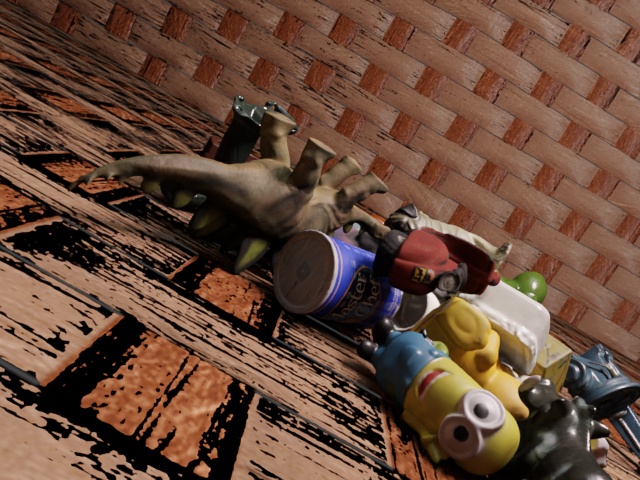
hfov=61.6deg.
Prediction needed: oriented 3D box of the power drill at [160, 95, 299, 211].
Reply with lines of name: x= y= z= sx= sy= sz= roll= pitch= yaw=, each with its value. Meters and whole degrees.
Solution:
power drill: x=-0.124 y=-0.121 z=0.846 sx=0.232 sy=0.207 sz=0.086 roll=-2 pitch=54 yaw=-52

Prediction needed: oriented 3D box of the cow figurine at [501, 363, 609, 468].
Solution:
cow figurine: x=0.297 y=0.229 z=0.709 sx=0.098 sy=0.068 sz=0.168 roll=29 pitch=11 yaw=-41

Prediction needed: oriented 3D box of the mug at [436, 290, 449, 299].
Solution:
mug: x=0.211 y=0.095 z=1.068 sx=0.107 sy=0.109 sz=0.081 roll=-19 pitch=38 yaw=-15

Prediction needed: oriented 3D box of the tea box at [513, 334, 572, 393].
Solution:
tea box: x=0.319 y=0.179 z=0.892 sx=0.068 sy=0.098 sz=0.170 roll=-22 pitch=36 yaw=-25

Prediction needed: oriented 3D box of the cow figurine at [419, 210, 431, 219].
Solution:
cow figurine: x=0.174 y=0.003 z=1.006 sx=0.086 sy=0.127 sz=0.195 roll=-8 pitch=23 yaw=20

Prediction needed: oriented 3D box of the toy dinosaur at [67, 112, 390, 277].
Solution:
toy dinosaur: x=-0.061 y=-0.050 z=0.680 sx=0.471 sy=0.198 sz=0.105 roll=20 pitch=15 yaw=-45

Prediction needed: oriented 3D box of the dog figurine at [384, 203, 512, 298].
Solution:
dog figurine: x=0.198 y=0.026 z=0.893 sx=0.191 sy=0.121 sz=0.172 roll=28 pitch=-27 yaw=18

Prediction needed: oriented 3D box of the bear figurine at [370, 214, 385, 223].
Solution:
bear figurine: x=0.044 y=-0.027 z=1.101 sx=0.196 sy=0.132 sz=0.120 roll=42 pitch=6 yaw=29

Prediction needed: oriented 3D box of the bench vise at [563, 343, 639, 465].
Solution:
bench vise: x=0.494 y=0.285 z=0.890 sx=0.223 sy=0.129 sz=0.241 roll=34 pitch=25 yaw=-42

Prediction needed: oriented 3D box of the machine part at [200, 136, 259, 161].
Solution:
machine part: x=-0.162 y=-0.135 z=1.150 sx=0.201 sy=0.087 sz=0.201 roll=28 pitch=10 yaw=-19

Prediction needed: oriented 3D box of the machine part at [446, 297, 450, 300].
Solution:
machine part: x=0.299 y=0.145 z=1.176 sx=0.179 sy=0.056 sz=0.179 roll=28 pitch=11 yaw=-6

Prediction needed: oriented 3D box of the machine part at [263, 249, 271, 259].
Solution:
machine part: x=-0.066 y=-0.025 z=0.834 sx=0.084 sy=0.039 sz=0.139 roll=19 pitch=57 yaw=-31

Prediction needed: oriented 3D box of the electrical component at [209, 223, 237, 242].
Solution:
electrical component: x=-0.120 y=-0.029 z=0.750 sx=0.045 sy=0.078 sz=0.102 roll=38 pitch=5 yaw=39

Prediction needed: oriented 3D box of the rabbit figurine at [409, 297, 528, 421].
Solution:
rabbit figurine: x=0.182 y=0.164 z=0.656 sx=0.173 sy=0.122 sz=0.162 roll=47 pitch=4 yaw=13

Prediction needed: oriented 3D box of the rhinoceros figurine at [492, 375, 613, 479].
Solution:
rhinoceros figurine: x=0.222 y=0.201 z=0.509 sx=0.073 sy=0.112 sz=0.190 roll=28 pitch=18 yaw=0

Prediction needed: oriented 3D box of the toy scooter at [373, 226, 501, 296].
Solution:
toy scooter: x=0.152 y=0.032 z=0.667 sx=0.135 sy=0.075 sz=0.184 roll=26 pitch=18 yaw=22

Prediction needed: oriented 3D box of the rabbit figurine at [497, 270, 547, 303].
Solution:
rabbit figurine: x=0.361 y=0.099 z=1.036 sx=0.170 sy=0.121 sz=0.159 roll=-4 pitch=39 yaw=-2

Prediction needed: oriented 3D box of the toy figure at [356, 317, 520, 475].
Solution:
toy figure: x=0.118 y=0.152 z=0.542 sx=0.089 sy=0.082 sz=0.180 roll=19 pitch=12 yaw=-42

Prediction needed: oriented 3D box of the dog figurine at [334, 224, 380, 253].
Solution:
dog figurine: x=-0.002 y=-0.003 z=0.910 sx=0.219 sy=0.108 sz=0.192 roll=23 pitch=14 yaw=-17
